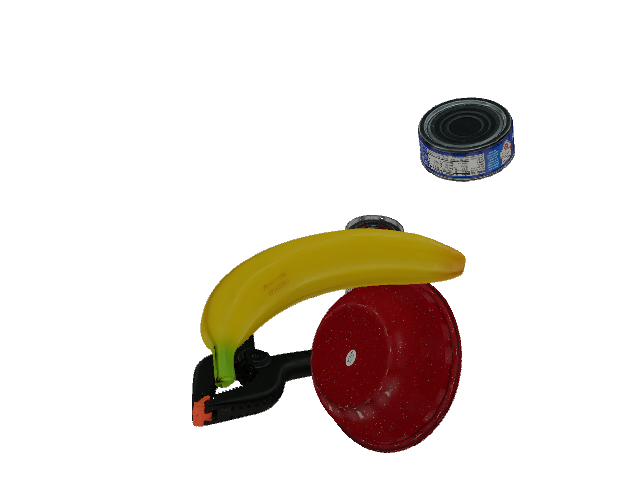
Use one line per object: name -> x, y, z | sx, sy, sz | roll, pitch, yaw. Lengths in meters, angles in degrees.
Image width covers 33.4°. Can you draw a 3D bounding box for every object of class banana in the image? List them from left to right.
banana -> -0.001, 0.027, 0.644 | 0.197, 0.070, 0.037 | -23, -21, -33

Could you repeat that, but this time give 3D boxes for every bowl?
bowl -> 0.043, 0.103, 0.933 | 0.162, 0.162, 0.055 | 0, -10, 44

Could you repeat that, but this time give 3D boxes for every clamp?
clamp -> -0.057, 0.134, 1.109 | 0.165, 0.036, 0.209 | 15, 29, 19

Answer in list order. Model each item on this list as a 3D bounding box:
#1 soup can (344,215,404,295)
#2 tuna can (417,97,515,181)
soup can -> 0.061, 0.031, 1.248 | 0.068, 0.102, 0.068 | 0, 32, 0
tuna can -> 0.131, -0.092, 0.958 | 0.086, 0.034, 0.086 | -7, 40, 6
